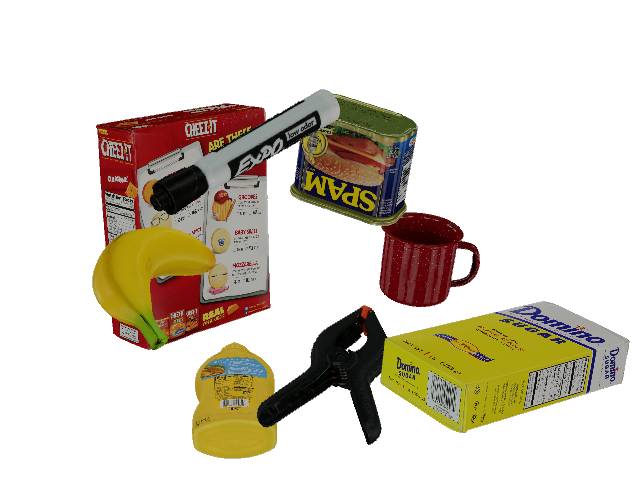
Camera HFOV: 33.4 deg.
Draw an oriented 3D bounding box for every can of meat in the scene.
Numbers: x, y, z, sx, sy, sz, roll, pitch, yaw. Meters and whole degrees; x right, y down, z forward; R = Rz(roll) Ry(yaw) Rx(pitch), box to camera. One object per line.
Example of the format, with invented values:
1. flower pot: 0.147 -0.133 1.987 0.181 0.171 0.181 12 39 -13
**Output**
1. can of meat: 0.029 -0.071 0.918 0.102 0.084 0.057 20 32 19

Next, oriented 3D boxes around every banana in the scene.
1. banana: -0.120 0.022 0.754 0.037 0.069 0.197 -36 9 14

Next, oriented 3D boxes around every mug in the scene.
1. mug: 0.124 0.024 1.221 0.117 0.081 0.093 4 25 -3

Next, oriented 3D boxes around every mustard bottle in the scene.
1. mustard bottle: -0.103 0.181 1.279 0.096 0.058 0.191 -3 28 -3

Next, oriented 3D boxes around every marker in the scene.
1. marker: -0.038 -0.046 0.554 0.120 0.020 0.020 -33 19 -31

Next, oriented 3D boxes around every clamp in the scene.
1. clamp: 0.029 0.130 1.026 0.120 0.039 0.171 16 46 24

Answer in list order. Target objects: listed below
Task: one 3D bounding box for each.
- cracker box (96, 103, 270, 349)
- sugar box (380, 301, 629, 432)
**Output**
1. cracker box: -0.132 -0.019 1.056 0.072 0.214 0.163 13 21 43
2. sugar box: 0.143 0.092 0.821 0.175 0.048 0.093 -12 25 -34
